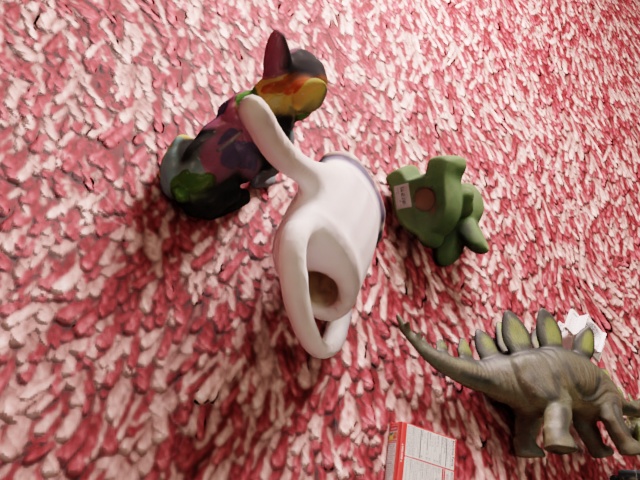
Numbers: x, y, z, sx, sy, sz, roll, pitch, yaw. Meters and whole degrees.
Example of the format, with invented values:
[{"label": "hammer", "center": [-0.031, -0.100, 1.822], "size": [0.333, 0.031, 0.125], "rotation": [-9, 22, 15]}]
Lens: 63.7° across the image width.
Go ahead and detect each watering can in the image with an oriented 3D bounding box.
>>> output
[{"label": "watering can", "center": [0.002, -0.029, 0.583], "size": [0.229, 0.104, 0.340], "rotation": [-63, 148, -50]}]

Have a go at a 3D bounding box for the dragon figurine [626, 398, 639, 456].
[{"label": "dragon figurine", "center": [0.614, 0.331, 0.819], "size": [0.243, 0.119, 0.420], "rotation": [9, 51, 12]}]
